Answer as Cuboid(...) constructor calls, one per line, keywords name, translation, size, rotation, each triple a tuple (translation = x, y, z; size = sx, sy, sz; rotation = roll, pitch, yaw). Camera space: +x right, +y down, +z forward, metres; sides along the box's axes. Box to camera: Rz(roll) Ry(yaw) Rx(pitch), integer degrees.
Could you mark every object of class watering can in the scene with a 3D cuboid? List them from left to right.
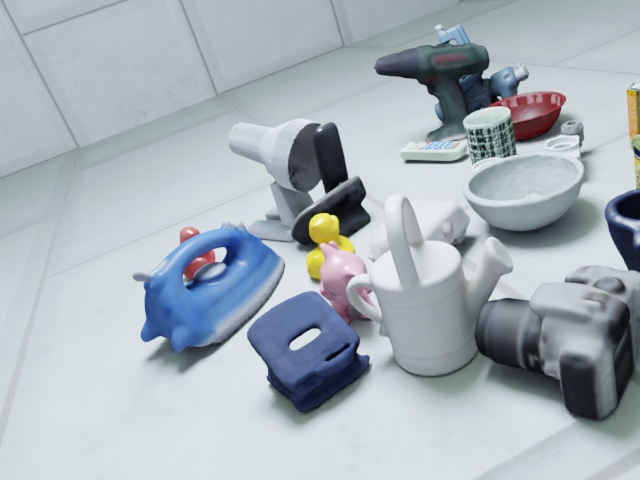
Cuboid(name="watering can", translation=(0.112, 0.038, 0.615), size=(0.173, 0.194, 0.100), rotation=(-19, 26, 1))

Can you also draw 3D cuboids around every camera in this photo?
Cuboid(name="camera", translation=(0.231, 0.079, 0.560), size=(0.136, 0.101, 0.143), rotation=(6, 35, 42))

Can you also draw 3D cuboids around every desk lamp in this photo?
Cuboid(name="desk lamp", translation=(-0.070, -0.109, 1.012), size=(0.202, 0.214, 0.118), rotation=(4, 34, 40))

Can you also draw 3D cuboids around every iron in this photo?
Cuboid(name="iron", translation=(-0.157, 0.046, 0.849), size=(0.118, 0.142, 0.259), rotation=(4, 34, 40))

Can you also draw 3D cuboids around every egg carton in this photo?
Cuboid(name="egg carton", translation=(0.144, -0.004, 0.823), size=(0.107, 0.069, 0.151), rotation=(7, 36, 43))

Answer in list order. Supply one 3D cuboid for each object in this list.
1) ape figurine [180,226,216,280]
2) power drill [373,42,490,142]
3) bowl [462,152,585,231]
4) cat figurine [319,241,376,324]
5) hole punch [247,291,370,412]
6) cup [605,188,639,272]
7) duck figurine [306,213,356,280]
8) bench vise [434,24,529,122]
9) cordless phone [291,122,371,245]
Cuboid(name="ape figurine", translation=(-0.217, 0.019, 1.001), size=(0.076, 0.092, 0.078), rotation=(-8, 28, 22))
Cuboid(name="power drill", translation=(0.246, -0.309, 1.199), size=(0.229, 0.209, 0.075), rotation=(-17, 26, 5))
Cuboid(name="bowl", translation=(0.294, -0.060, 0.825), size=(0.167, 0.075, 0.167), rotation=(-15, 26, 8))
Cuboid(name="cat figurine", translation=(0.030, 0.046, 0.747), size=(0.067, 0.118, 0.127), rotation=(-18, 25, 3))
Cuboid(name="hole punch", translation=(-0.013, 0.122, 0.655), size=(0.109, 0.091, 0.100), rotation=(-31, 28, -23))
Cuboid(name="cup", translation=(0.360, 0.007, 0.621), size=(0.091, 0.095, 0.118), rotation=(1, 32, 36))
Cuboid(name="duck figurine", translation=(0.008, 0.003, 0.884), size=(0.077, 0.086, 0.105), rotation=(-5, 29, 27))
Cuboid(name="bench vise", translation=(0.339, -0.375, 1.252), size=(0.207, 0.220, 0.121), rotation=(-11, 27, 16))
Cuboid(name="cordless phone", translation=(0.001, -0.093, 0.965), size=(0.093, 0.185, 0.148), rotation=(9, 37, 45))
